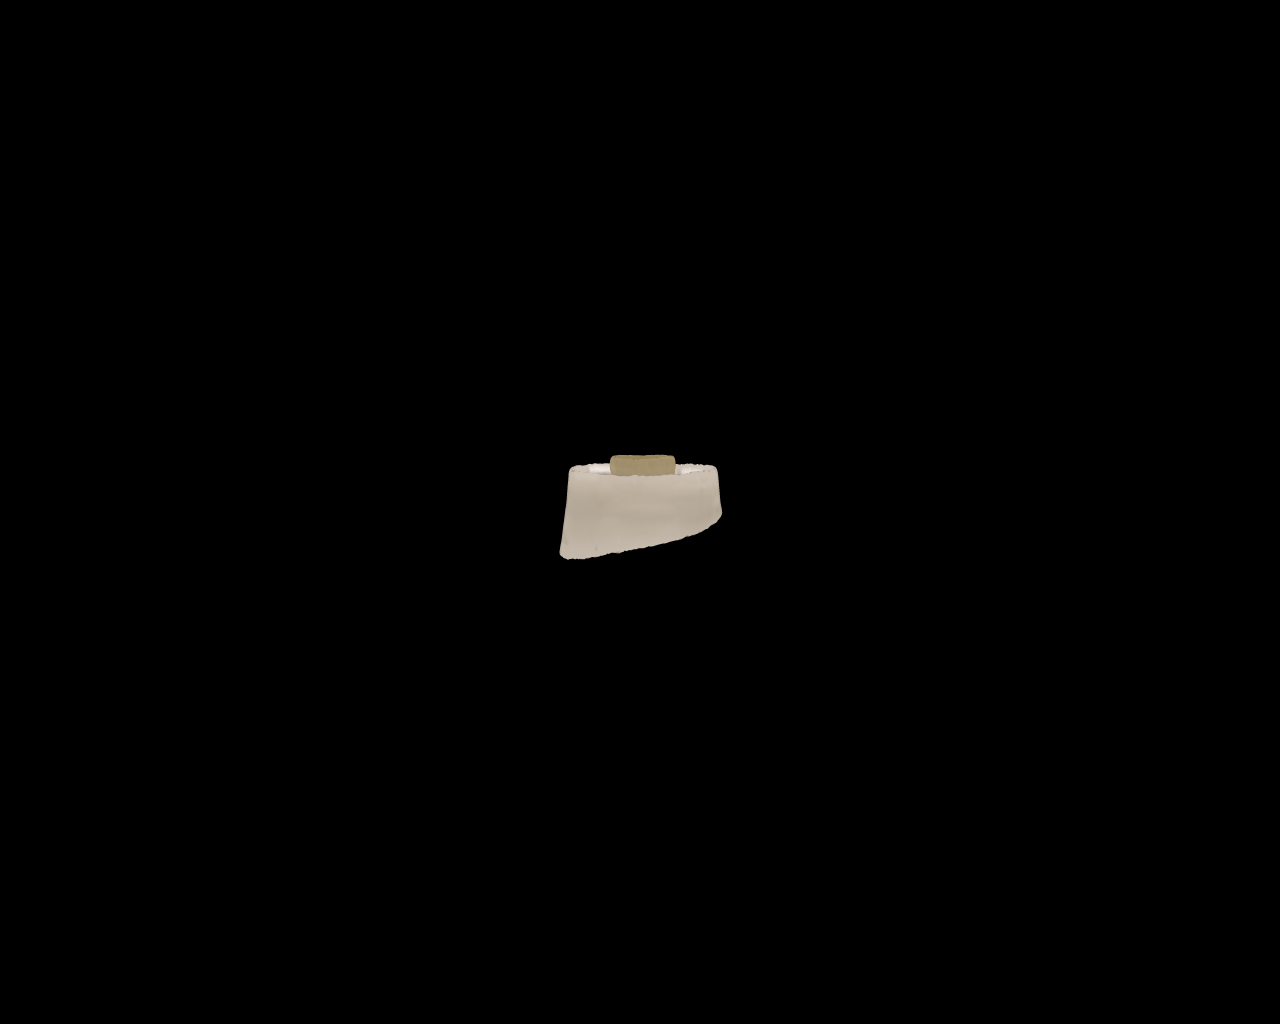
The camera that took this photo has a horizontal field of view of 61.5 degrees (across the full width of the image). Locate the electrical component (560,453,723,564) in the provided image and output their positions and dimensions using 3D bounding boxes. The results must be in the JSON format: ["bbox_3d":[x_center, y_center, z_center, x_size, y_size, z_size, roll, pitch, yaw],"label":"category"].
[{"bbox_3d":[0.001,-0.003,0.650,0.099,0.064,0.099,0,7,0],"label":"electrical component"}]
